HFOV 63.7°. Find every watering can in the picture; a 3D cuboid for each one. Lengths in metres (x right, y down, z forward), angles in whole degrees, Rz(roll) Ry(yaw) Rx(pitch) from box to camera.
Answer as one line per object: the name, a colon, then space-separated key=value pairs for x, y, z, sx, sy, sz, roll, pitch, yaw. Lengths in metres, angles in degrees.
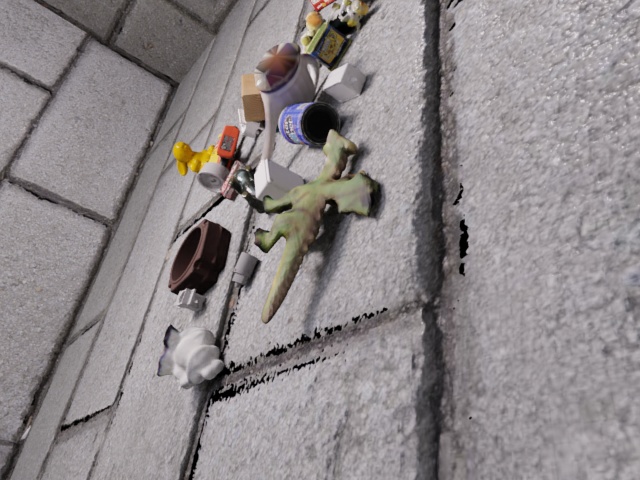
watering can: x=-0.100 y=-0.352 z=1.322 sx=0.104 sy=0.220 sz=0.352 roll=20 pitch=72 yaw=26

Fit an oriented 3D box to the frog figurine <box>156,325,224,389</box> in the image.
frog figurine: x=-0.275 y=0.268 z=1.168 sx=0.159 sy=0.120 sz=0.140 roll=5 pitch=53 yaw=22

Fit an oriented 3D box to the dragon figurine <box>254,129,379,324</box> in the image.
dragon figurine: x=0.003 y=-0.049 z=0.981 sx=0.240 sy=0.121 sz=0.420 roll=-27 pitch=43 yaw=35
